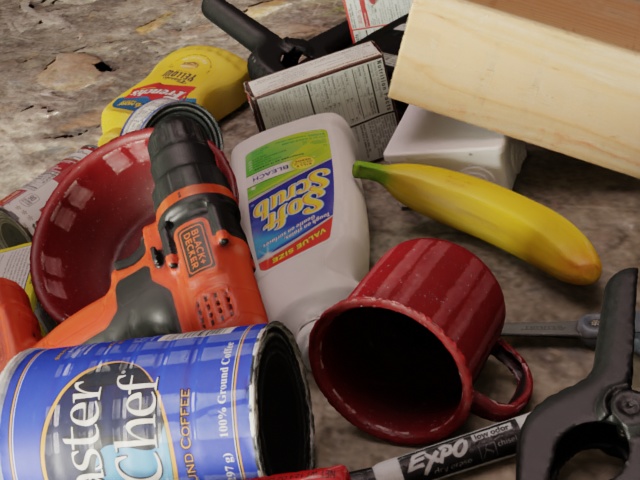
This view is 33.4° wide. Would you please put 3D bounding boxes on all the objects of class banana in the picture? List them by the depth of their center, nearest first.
[{"bbox_3d":[0.111,-0.013,0.703,0.069,0.037,0.198,-15,30,-43],"label":"banana"}]

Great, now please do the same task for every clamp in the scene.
[{"bbox_3d":[0.147,0.081,0.521,0.171,0.039,0.120,-31,39,-19],"label":"clamp"},{"bbox_3d":[-0.036,-0.178,1.025,0.164,0.036,0.210,10,33,-10],"label":"clamp"}]

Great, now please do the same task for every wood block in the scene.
[{"bbox_3d":[0.165,-0.124,0.747,0.206,0.090,0.090,20,39,8],"label":"wood block"}]

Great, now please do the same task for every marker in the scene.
[{"bbox_3d":[0.059,0.113,0.544,0.121,0.020,0.020,-17,30,-3],"label":"marker"}]

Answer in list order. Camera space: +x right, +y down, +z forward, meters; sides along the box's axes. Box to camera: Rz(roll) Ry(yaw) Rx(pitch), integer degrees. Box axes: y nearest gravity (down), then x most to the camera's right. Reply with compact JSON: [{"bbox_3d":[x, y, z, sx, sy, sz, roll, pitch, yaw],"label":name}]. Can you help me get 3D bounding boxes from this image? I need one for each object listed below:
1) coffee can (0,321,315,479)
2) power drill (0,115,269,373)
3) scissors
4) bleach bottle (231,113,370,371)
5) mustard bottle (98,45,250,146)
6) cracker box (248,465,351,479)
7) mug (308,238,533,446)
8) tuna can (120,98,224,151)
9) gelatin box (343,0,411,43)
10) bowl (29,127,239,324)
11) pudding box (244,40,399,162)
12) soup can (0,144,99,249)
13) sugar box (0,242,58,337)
[{"bbox_3d":[-0.083,0.100,0.551,0.140,0.103,0.102,-8,31,13],"label":"coffee can"},{"bbox_3d":[-0.133,0.023,0.670,0.188,0.057,0.184,-26,55,9],"label":"power drill"},{"bbox_3d":[0.163,0.060,0.588,0.202,0.016,0.096,-10,30,10],"label":"scissors"},{"bbox_3d":[-0.005,0.001,0.725,0.102,0.068,0.251,-17,32,2],"label":"bleach bottle"},{"bbox_3d":[-0.146,-0.116,0.993,0.096,0.058,0.191,15,41,22],"label":"mustard bottle"},{"bbox_3d":[-0.065,0.193,0.415,0.164,0.072,0.213,-10,31,11],"label":"cracker box"},{"bbox_3d":[0.063,0.056,0.582,0.117,0.093,0.081,28,38,12],"label":"mug"},{"bbox_3d":[-0.124,-0.074,0.884,0.086,0.086,0.034,-34,32,-29],"label":"tuna can"},{"bbox_3d":[0.072,-0.214,1.040,0.089,0.073,0.030,-5,30,19],"label":"gelatin box"},{"bbox_3d":[-0.120,0.003,0.745,0.162,0.055,0.162,-10,60,18],"label":"bowl"},{"bbox_3d":[0.005,-0.099,0.860,0.113,0.090,0.039,-20,30,-6],"label":"pudding box"},{"bbox_3d":[-0.207,-0.023,0.856,0.069,0.068,0.102,12,40,39],"label":"soup can"},{"bbox_3d":[-0.278,0.058,0.775,0.176,0.048,0.093,-16,32,7],"label":"sugar box"}]
